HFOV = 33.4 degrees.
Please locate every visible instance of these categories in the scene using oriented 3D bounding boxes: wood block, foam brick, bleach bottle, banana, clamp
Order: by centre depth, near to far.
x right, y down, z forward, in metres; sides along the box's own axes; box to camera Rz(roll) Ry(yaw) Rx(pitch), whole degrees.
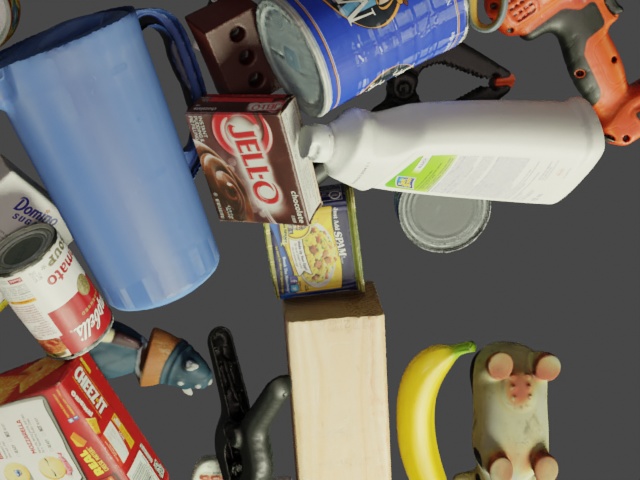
[{"bbox_3d":[0.105,-0.079,0.892,0.250,0.068,0.103,2,146,-23],"label":"bleach bottle"},{"bbox_3d":[-0.070,-0.161,0.904,0.053,0.051,0.078,-30,124,-10],"label":"foam brick"},{"bbox_3d":[0.065,-0.143,0.943,0.210,0.036,0.164,-12,103,-4],"label":"clamp"},{"bbox_3d":[0.016,0.152,1.008,0.090,0.091,0.206,-4,109,-3],"label":"wood block"},{"bbox_3d":[-0.076,0.168,1.010,0.039,0.120,0.172,-6,123,-31],"label":"clamp"},{"bbox_3d":[0.105,0.180,1.042,0.037,0.070,0.198,-21,123,-45],"label":"banana"}]

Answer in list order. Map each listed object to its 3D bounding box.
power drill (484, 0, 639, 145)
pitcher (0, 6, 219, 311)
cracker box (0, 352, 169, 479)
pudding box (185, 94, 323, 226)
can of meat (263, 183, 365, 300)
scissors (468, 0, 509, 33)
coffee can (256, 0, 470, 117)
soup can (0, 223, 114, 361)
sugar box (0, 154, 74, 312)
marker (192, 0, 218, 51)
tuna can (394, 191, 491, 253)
[{"bbox_3d":[0.263,-0.193,0.934,0.184,0.057,0.187,-35,105,11],"label":"power drill"},{"bbox_3d":[-0.167,-0.071,0.908,0.149,0.145,0.243,-15,113,14],"label":"pitcher"},{"bbox_3d":[-0.271,0.205,0.982,0.214,0.072,0.164,-21,113,20],"label":"cracker box"},{"bbox_3d":[-0.054,-0.068,0.897,0.090,0.039,0.113,4,130,27],"label":"pudding box"},{"bbox_3d":[-0.006,0.001,0.974,0.084,0.057,0.102,-8,108,0],"label":"can of meat"},{"bbox_3d":[0.106,-0.270,0.911,0.096,0.016,0.202,-15,91,29],"label":"scissors"},{"bbox_3d":[0.034,-0.175,0.860,0.140,0.103,0.103,-29,109,-17],"label":"coffee can"},{"bbox_3d":[-0.231,0.044,0.914,0.068,0.068,0.102,-24,124,3],"label":"soup can"},{"bbox_3d":[-0.304,0.019,0.934,0.176,0.048,0.093,-46,130,-3],"label":"sugar box"},{"bbox_3d":[-0.080,-0.219,0.914,0.020,0.020,0.121,20,105,-11],"label":"marker"},{"bbox_3d":[0.112,-0.034,0.984,0.086,0.034,0.086,-1,108,-5],"label":"tuna can"}]
